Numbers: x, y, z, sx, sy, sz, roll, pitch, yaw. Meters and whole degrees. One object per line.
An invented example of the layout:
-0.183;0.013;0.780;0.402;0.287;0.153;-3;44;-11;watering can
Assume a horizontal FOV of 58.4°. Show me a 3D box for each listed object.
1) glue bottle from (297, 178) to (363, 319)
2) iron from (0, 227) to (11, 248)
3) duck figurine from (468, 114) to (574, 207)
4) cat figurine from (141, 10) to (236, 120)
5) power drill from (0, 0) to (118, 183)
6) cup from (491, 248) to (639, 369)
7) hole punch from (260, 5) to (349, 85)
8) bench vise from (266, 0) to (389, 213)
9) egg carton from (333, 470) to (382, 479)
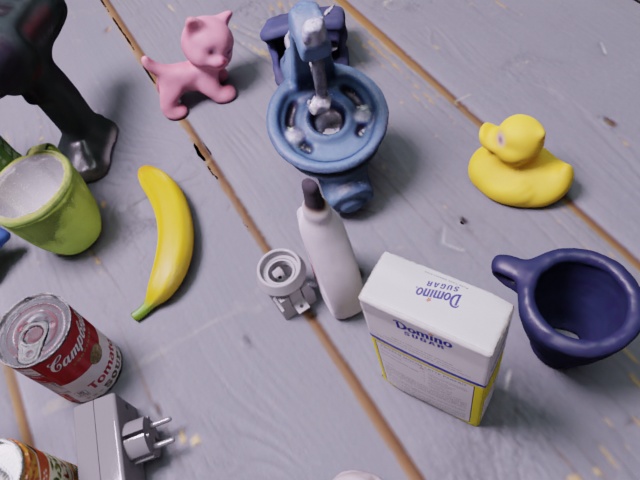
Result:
0.005;0.002;0.497;0.037;0.173;0.078;-25;57;-6;glue bottle
-0.462;0.038;0.575;0.118;0.142;0.259;34;69;27;iron
0.202;-0.085;0.570;0.104;0.086;0.077;23;64;23;duck figurine
-0.155;-0.225;0.703;0.128;0.118;0.067;-22;57;-4;cat figurine
-0.310;-0.161;0.635;0.075;0.209;0.229;-6;57;7;power drill
0.192;0.061;0.473;0.117;0.095;0.092;28;67;25;cup
-0.020;-0.259;0.718;0.108;0.091;0.101;-8;57;5;hole punch
-0.016;-0.155;0.573;0.121;0.220;0.207;-33;58;-11;bench vise
0.031;0.244;0.399;0.107;0.069;0.150;11;60;17;egg carton
